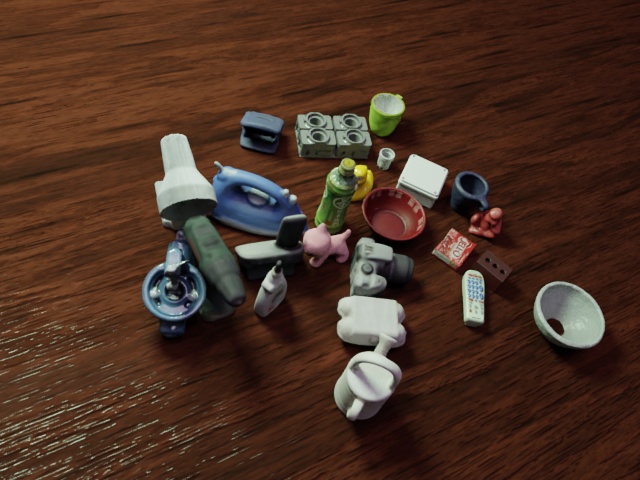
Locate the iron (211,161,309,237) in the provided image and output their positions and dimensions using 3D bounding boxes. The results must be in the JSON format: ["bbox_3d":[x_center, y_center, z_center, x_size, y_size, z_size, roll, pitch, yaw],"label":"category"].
[{"bbox_3d":[-0.135,-0.096,1.309,0.258,0.141,0.119,18,54,-1],"label":"iron"}]

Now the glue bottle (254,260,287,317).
[{"bbox_3d":[-0.095,0.092,1.172,0.037,0.173,0.078,35,56,11],"label":"glue bottle"}]

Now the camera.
[{"bbox_3d":[0.142,0.068,1.288,0.137,0.101,0.143,11,55,-6],"label":"camera"}]

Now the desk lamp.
[{"bbox_3d":[-0.300,-0.110,1.235,0.118,0.213,0.203,-11,60,-20],"label":"desk lamp"}]

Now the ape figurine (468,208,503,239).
[{"bbox_3d":[0.426,-0.048,1.440,0.076,0.092,0.077,-24,65,-26],"label":"ape figurine"}]

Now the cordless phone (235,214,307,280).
[{"bbox_3d":[-0.102,0.000,1.225,0.148,0.185,0.094,-11,59,-19],"label":"cordless phone"}]

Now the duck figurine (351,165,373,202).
[{"bbox_3d":[0.097,-0.154,1.437,0.105,0.086,0.077,-35,70,-30],"label":"duck figurine"}]

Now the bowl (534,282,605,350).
[{"bbox_3d":[0.562,0.185,1.325,0.167,0.075,0.167,6,55,-9],"label":"bowl"}]

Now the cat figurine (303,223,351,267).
[{"bbox_3d":[0.012,0.005,1.290,0.128,0.118,0.067,-12,60,-20],"label":"cat figurine"}]

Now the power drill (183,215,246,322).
[{"bbox_3d":[-0.208,0.074,1.136,0.076,0.208,0.229,-19,63,-24],"label":"power drill"}]

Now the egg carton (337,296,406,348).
[{"bbox_3d":[0.110,0.177,1.226,0.150,0.069,0.107,7,55,-9],"label":"egg carton"}]

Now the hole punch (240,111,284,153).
[{"bbox_3d":[-0.150,-0.291,1.468,0.108,0.091,0.101,13,55,-5],"label":"hole punch"}]

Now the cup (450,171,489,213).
[{"bbox_3d":[0.381,-0.104,1.465,0.092,0.095,0.117,-19,63,-24],"label":"cup"}]

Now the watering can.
[{"bbox_3d":[0.096,0.258,1.092,0.101,0.194,0.173,9,55,-7],"label":"watering can"}]

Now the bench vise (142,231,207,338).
[{"bbox_3d":[-0.292,0.060,1.118,0.122,0.220,0.207,-10,59,-19],"label":"bench vise"}]
